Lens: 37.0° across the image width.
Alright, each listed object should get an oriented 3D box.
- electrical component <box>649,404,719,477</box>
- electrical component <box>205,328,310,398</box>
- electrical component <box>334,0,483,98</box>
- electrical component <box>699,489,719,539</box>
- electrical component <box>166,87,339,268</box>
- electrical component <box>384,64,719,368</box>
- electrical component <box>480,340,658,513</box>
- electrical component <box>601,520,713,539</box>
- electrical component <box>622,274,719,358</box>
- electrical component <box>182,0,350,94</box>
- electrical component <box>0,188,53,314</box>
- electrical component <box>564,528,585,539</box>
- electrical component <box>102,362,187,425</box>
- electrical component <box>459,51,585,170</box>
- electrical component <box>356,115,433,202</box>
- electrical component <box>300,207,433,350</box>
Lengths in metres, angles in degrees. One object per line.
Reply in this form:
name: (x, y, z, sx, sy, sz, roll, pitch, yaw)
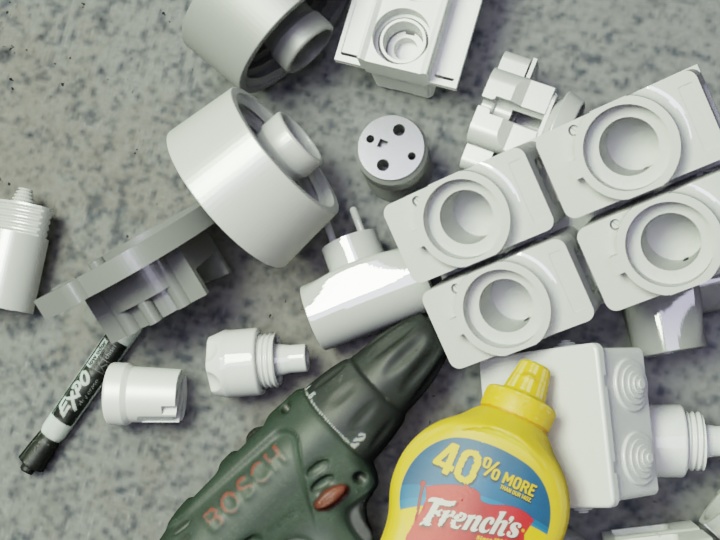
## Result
electrical component: (0.189, 0.100, 0.633, 0.062, 0.043, 0.043, -1, 82, 7)
electrical component: (-0.064, 0.058, 0.677, 0.062, 0.043, 0.043, -5, 82, 7)
electrical component: (0.041, -0.176, 0.682, 0.079, 0.063, 0.121, 16, 85, 10)
electrical component: (0.228, 0.142, 0.597, 0.056, 0.089, 0.050, 43, 91, 12)
electrical component: (-0.058, -0.062, 0.655, 0.060, 0.108, 0.108, -39, 78, 13)
electrical component: (0.119, -0.026, 0.604, 0.186, 0.060, 0.105, -23, 92, 23)
electrical component: (0.121, 0.090, 0.622, 0.100, 0.048, 0.099, -14, 77, 48)
electrical component: (0.169, 0.187, 0.569, 0.062, 0.150, 0.089, -9, 81, 9)
electrical component: (0.196, 0.009, 0.643, 0.079, 0.043, 0.077, -10, 81, 7)
electrical component: (-0.051, -0.158, 0.674, 0.108, 0.108, 0.060, -44, 84, 1)
electrical component: (-0.230, -0.014, 0.713, 0.043, 0.043, 0.081, 9, 84, 10)
electrical component: (0.109, 0.183, 0.634, 0.048, 0.048, 0.062, 2, 90, 9)
electrical component: (-0.137, 0.080, 0.688, 0.046, 0.040, 0.040, 1, 83, 4)
electrical component: (0.103, -0.088, 0.664, 0.057, 0.058, 0.078, 22, 87, 14)
electrical component: (0.022, -0.070, 0.675, 0.045, 0.055, 0.045, -1, 81, 7)
electrical component: (0.000, 0.000, 0.674, 0.077, 0.044, 0.079, -21, 80, 5)
